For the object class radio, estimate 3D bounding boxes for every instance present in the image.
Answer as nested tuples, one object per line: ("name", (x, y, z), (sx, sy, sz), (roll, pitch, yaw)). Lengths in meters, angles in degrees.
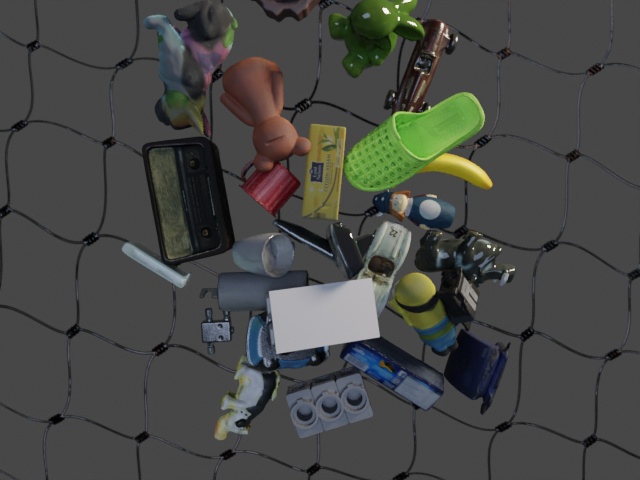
("radio", (-0.244, -0.075, 1.015), (0.131, 0.073, 0.229), (-9, 95, 2))

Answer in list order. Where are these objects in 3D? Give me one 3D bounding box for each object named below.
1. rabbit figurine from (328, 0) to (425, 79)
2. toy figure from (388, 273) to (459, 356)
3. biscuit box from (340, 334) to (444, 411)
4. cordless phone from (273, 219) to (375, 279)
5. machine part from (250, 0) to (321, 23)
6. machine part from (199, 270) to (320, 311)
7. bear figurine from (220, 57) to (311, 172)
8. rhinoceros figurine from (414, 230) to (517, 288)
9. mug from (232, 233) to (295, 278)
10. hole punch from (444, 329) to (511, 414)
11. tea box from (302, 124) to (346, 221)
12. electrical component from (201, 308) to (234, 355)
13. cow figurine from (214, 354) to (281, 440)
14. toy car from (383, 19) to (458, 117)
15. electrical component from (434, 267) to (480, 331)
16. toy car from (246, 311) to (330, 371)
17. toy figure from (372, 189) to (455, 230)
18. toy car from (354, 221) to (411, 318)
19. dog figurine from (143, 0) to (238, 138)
("rabbit figurine", (0.101, -0.366, 0.942), (0.159, 0.170, 0.121), (-13, 95, 2))
("toy figure", (0.207, 0.138, 1.014), (0.082, 0.089, 0.180), (-41, 107, -30))
("biscuit box", (0.139, 0.243, 1.036), (0.203, 0.063, 0.059), (33, 116, -2))
("cordless phone", (-0.002, -0.003, 0.984), (0.184, 0.146, 0.088), (26, 85, 0))
("machine part", (-0.062, -0.495, 0.992), (0.179, 0.056, 0.179), (0, 94, 2))
("machine part", (-0.106, 0.097, 1.027), (0.243, 0.079, 0.079), (-2, 94, 2))
("bear figurine", (-0.096, -0.225, 0.973), (0.120, 0.132, 0.195), (-27, 95, 6))
("rhinoceros figurine", (0.277, 0.038, 1.021), (0.190, 0.073, 0.112), (9, 93, 0))
("mug", (-0.107, 0.020, 1.013), (0.107, 0.109, 0.080), (4, 114, 39))
("hole punch", (0.296, 0.238, 1.019), (0.092, 0.116, 0.142), (23, 94, 7))
("tea box", (0.007, -0.123, 0.998), (0.068, 0.098, 0.169), (4, 93, -1))
("electrical component", (-0.201, 0.179, 1.060), (0.063, 0.021, 0.094), (-1, 94, 0))
("cow figurine", (-0.143, 0.319, 1.051), (0.098, 0.068, 0.167), (21, 95, -7))
("toy car", (0.187, -0.313, 1.007), (0.089, 0.053, 0.202), (21, 93, -4))
("electrical component", (0.261, 0.116, 0.983), (0.048, 0.075, 0.119), (-20, 116, 39))
("toy car", (-0.065, 0.187, 1.019), (0.162, 0.103, 0.109), (2, 85, -16))
("toy figure", (0.177, -0.062, 1.024), (0.155, 0.057, 0.064), (14, 55, 1))
("toy car", (0.111, 0.061, 1.032), (0.073, 0.056, 0.201), (22, 94, -1))
("dog figurine", (-0.223, -0.302, 0.986), (0.192, 0.108, 0.219), (-17, 98, -1))
